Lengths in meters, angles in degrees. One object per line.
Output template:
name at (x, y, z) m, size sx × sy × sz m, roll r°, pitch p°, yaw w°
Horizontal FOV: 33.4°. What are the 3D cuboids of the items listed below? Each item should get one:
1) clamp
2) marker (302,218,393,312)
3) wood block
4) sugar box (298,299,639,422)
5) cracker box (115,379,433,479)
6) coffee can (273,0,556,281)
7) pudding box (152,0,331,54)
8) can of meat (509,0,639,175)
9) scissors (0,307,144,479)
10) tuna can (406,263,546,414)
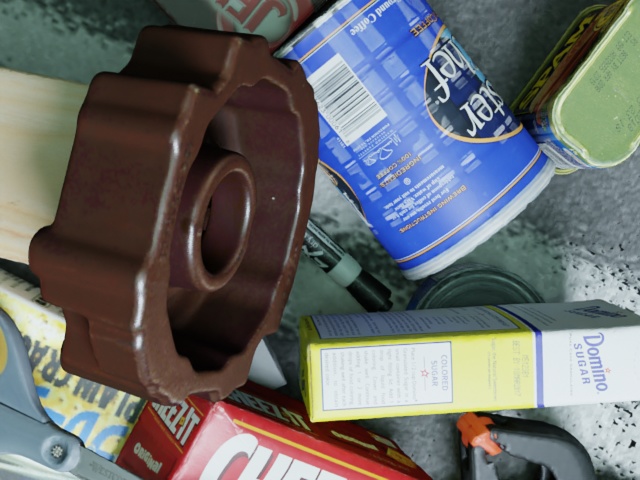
clamp at (0.146, 0.157, 0.626) m, size 0.120 × 0.039 × 0.171 m, roll -37°, pitch 113°, yaw -9°
marker at (-0.004, 0.001, 0.623) m, size 0.121 × 0.020 × 0.020 m, roll 42°, pitch 90°, yaw -6°
wood block at (-0.178, -0.044, 0.543) m, size 0.206 × 0.090 × 0.090 m, roll 13°, pitch 91°, yaw 12°
sugar box at (0.078, 0.061, 0.560) m, size 0.176 × 0.093 × 0.048 m, roll -1°, pitch 95°, yaw -4°
cracker box at (-0.053, 0.190, 0.576) m, size 0.164 × 0.072 × 0.214 m, roll 28°, pitch 94°, yaw -32°
coffee can at (0.044, -0.064, 0.579) m, size 0.103 × 0.103 × 0.140 m, roll -39°, pitch 96°, yaw -1°
pudding box at (-0.054, -0.155, 0.597) m, size 0.090 × 0.039 × 0.113 m, roll -45°, pitch 96°, yaw 0°
can of meat at (0.158, -0.086, 0.595) m, size 0.057 × 0.084 × 0.102 m, roll 37°, pitch 91°, yaw -6°
scissors at (-0.129, 0.083, 0.522) m, size 0.202 × 0.016 × 0.096 m, roll 7°, pitch 82°, yaw 16°
tuna can at (0.091, 0.057, 0.626) m, size 0.086 × 0.034 × 0.086 m, roll 0°, pitch 94°, yaw -4°
